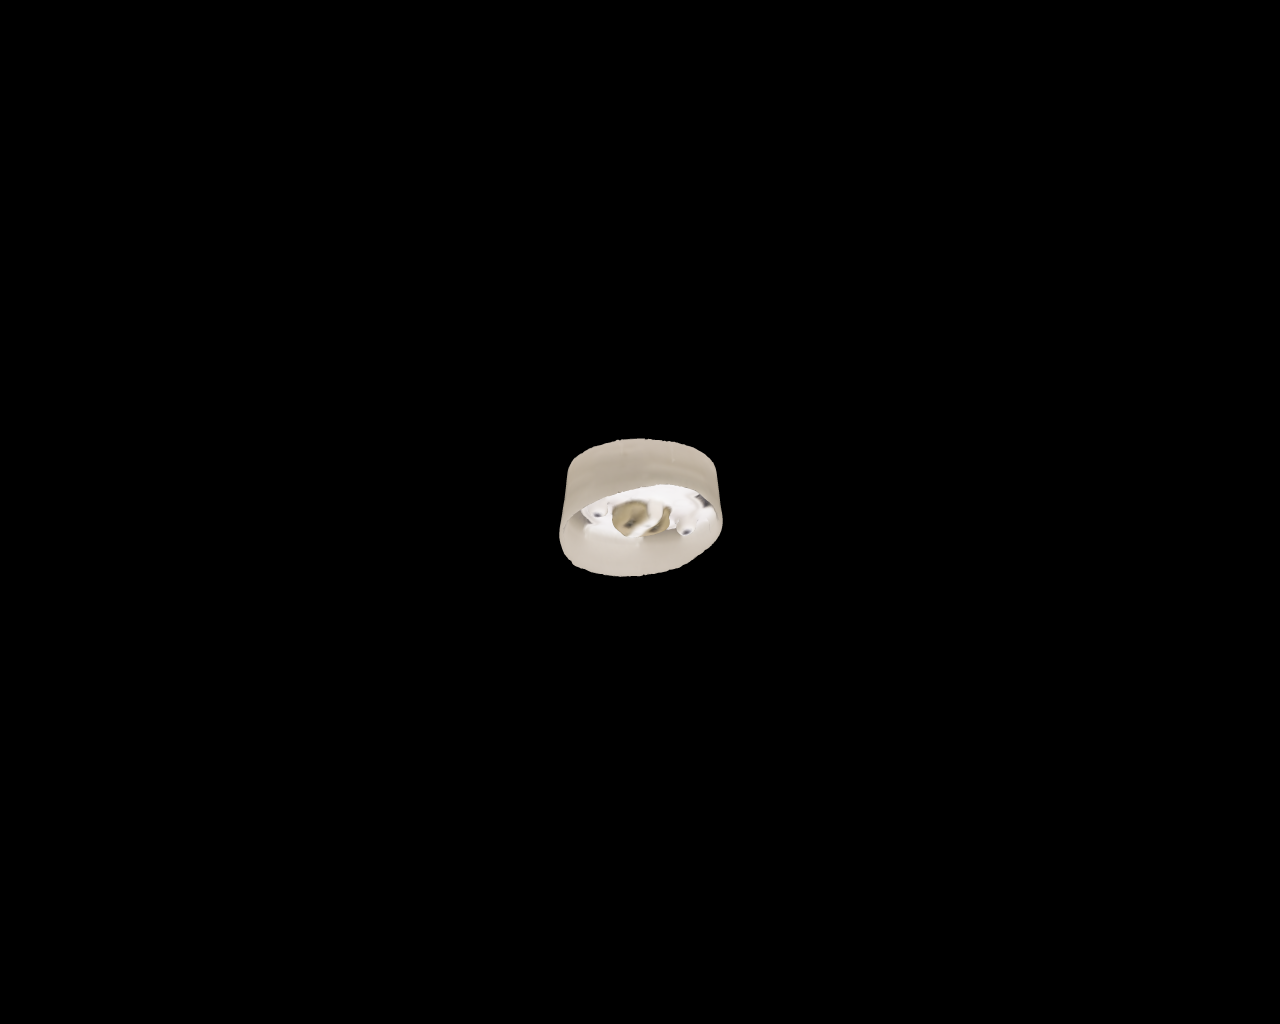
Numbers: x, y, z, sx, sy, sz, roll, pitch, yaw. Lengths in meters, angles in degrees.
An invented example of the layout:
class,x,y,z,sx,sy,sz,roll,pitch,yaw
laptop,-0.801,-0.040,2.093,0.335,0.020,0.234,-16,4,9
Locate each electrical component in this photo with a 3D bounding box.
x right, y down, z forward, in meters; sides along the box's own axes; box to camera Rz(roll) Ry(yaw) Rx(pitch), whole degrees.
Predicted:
class,x,y,z,sx,sy,sz,roll,pitch,yaw
electrical component,0.001,-0.003,0.650,0.099,0.064,0.099,0,-22,0
